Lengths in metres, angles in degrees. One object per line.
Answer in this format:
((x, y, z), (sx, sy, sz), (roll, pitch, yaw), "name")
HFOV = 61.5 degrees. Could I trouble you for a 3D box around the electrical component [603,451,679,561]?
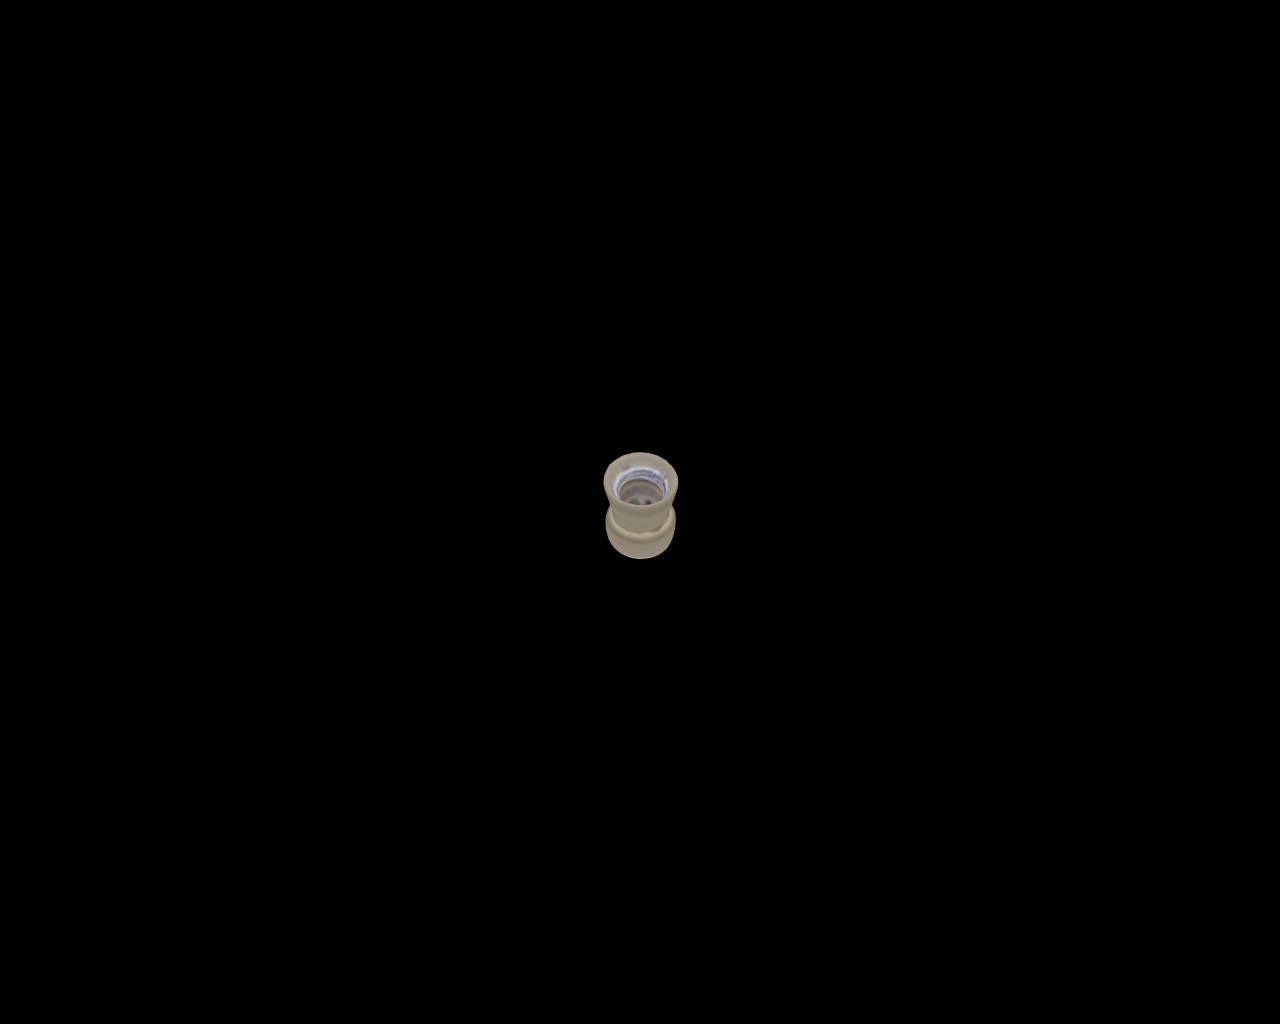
((0.001, -0.003, 0.650), (0.045, 0.045, 0.055), (0, -39, 0), "electrical component")
